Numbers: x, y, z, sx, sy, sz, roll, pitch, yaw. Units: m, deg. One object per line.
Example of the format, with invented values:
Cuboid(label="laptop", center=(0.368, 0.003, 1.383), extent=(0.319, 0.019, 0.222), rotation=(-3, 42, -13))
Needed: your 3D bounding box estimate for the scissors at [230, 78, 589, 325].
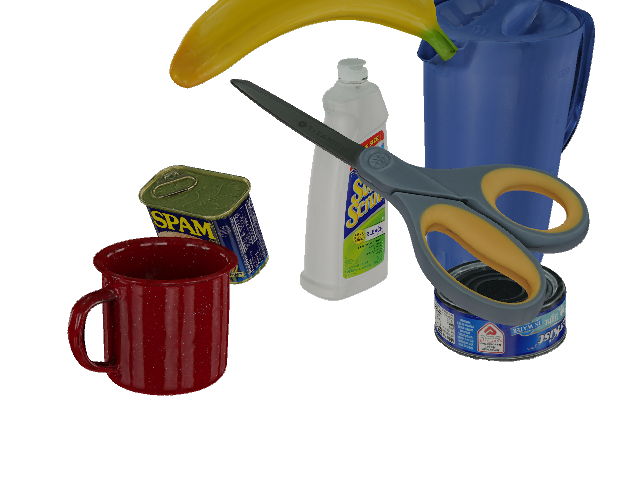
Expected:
Cuboid(label="scissors", center=(0.048, -0.039, 0.525), extent=(0.096, 0.202, 0.016), rotation=(-27, -33, -22))

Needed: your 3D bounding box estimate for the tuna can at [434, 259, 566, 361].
Cuboid(label="tuna can", center=(0.117, 0.043, 0.694), extent=(0.086, 0.034, 0.086), rotation=(-4, 23, 1))

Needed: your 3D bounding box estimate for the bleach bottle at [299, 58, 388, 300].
Cuboid(label="bleach bottle", center=(0.027, -0.067, 1.145), extent=(0.102, 0.251, 0.068), rotation=(-21, 31, -38))

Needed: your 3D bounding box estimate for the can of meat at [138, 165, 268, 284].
Cuboid(label="can of meat", center=(-0.102, -0.012, 0.949), extent=(0.102, 0.084, 0.057), rotation=(12, 46, 31))

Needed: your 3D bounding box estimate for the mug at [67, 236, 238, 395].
Cuboid(label="mug", center=(-0.110, 0.052, 0.694), extent=(0.117, 0.081, 0.093), rotation=(-15, 24, -43))

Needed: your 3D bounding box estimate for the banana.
Cuboid(label="banana", center=(-0.004, -0.138, 0.653), extent=(0.197, 0.069, 0.037), rotation=(-11, -15, -24))

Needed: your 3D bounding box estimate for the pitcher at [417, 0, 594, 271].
Cuboid(label="pitcher", center=(0.160, -0.091, 0.940), extent=(0.149, 0.243, 0.145), rotation=(4, 31, 8))
